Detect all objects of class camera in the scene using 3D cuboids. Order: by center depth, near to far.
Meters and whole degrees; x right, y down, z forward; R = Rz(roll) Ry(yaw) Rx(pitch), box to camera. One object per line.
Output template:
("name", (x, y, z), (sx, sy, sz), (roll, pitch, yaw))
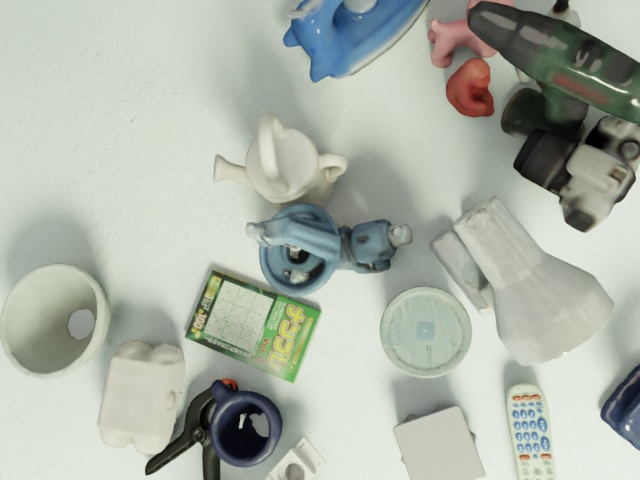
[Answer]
("camera", (0.332, -0.104, 0.732), (0.136, 0.101, 0.143), (33, 86, 16))

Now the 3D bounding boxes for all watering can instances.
("watering can", (-0.055, -0.096, 0.762), (0.173, 0.194, 0.101), (-26, 74, 5))

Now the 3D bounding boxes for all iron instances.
("iron", (0.063, -0.350, 0.821), (0.258, 0.141, 0.118), (-36, 73, 2))

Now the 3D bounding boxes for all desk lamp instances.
("desk lamp", (0.218, 0.039, 0.665), (0.118, 0.214, 0.203), (-37, 73, 2))

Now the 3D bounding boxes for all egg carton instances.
("egg carton", (-0.245, 0.217, 0.797), (0.107, 0.069, 0.150), (5, 79, 13))

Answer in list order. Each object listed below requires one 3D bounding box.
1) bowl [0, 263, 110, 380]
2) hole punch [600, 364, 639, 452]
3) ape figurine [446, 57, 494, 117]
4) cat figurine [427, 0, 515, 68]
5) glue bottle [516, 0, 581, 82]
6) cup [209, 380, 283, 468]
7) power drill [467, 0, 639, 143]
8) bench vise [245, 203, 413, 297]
("bowl", (-0.374, 0.121, 0.842), (0.167, 0.075, 0.167), (-2, 77, 11))
("hole punch", (0.400, 0.200, 0.656), (0.101, 0.091, 0.109), (40, 88, 17))
("ape figurine", (0.211, -0.216, 0.787), (0.076, 0.092, 0.078), (25, 84, 16))
("cat figurine", (0.212, -0.306, 0.793), (0.127, 0.118, 0.067), (-13, 75, 9))
("glue bottle", (0.299, -0.265, 0.737), (0.078, 0.173, 0.037), (-14, 75, 9))
("cup", (-0.094, 0.233, 0.749), (0.091, 0.095, 0.117), (-41, 73, 1))
("power drill", (0.283, -0.191, 0.705), (0.229, 0.209, 0.076), (26, 84, 16))
("bench vise", (0.002, -0.008, 0.717), (0.207, 0.220, 0.121), (-26, 74, 5))
